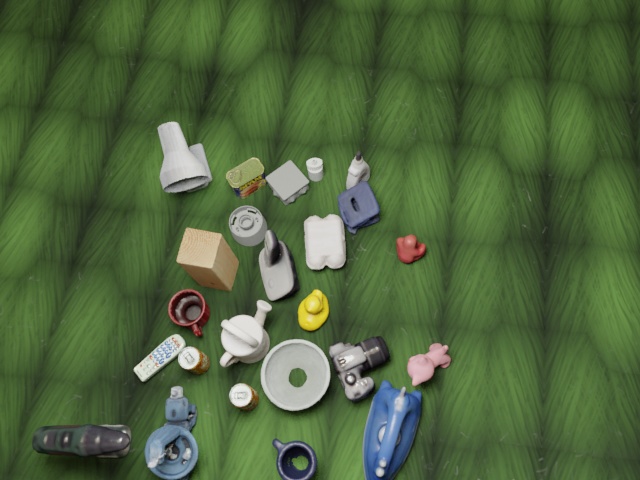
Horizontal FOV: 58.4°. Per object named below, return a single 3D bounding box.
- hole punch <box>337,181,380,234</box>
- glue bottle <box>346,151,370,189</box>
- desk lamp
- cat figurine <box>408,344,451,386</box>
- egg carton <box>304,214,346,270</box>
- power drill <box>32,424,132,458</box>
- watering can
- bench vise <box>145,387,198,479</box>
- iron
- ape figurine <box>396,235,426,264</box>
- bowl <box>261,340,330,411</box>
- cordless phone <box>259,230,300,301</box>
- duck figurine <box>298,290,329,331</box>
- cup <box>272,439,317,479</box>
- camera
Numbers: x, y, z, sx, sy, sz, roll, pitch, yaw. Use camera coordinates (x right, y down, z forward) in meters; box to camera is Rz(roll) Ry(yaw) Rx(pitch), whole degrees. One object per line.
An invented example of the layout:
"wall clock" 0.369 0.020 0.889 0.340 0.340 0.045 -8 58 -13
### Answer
"hole punch" 0.101 -0.087 1.522 0.101 0.091 0.108 -21 70 -4
"glue bottle" 0.101 -0.188 1.515 0.037 0.173 0.078 34 75 15
"desk lamp" -0.366 -0.205 1.526 0.118 0.213 0.203 -18 70 -3
"cat figurine" 0.255 0.293 1.359 0.128 0.118 0.067 -35 71 -9
"egg carton" 0.014 0.005 1.504 0.107 0.069 0.150 -6 70 1
"power drill" -0.510 0.454 1.296 0.229 0.208 0.075 -1 70 3
"watering can" -0.181 0.224 1.369 0.100 0.194 0.173 12 71 8
"bench vise" -0.347 0.440 1.286 0.121 0.220 0.207 -19 70 -3
"iron" 0.156 0.452 1.294 0.118 0.141 0.258 15 71 9
"ape figurine" 0.232 0.016 1.476 0.077 0.092 0.076 36 76 15
"bowl" -0.056 0.329 1.387 0.167 0.075 0.167 -1 70 3
"cordless phone" -0.111 0.062 1.429 0.094 0.185 0.147 -17 70 -3
"duck figurine" -0.019 0.173 1.436 0.077 0.086 0.105 19 72 10
"cup" -0.060 0.501 1.313 0.117 0.095 0.092 37 76 15
"camera" 0.104 0.298 1.375 0.137 0.101 0.143 -23 70 -5
